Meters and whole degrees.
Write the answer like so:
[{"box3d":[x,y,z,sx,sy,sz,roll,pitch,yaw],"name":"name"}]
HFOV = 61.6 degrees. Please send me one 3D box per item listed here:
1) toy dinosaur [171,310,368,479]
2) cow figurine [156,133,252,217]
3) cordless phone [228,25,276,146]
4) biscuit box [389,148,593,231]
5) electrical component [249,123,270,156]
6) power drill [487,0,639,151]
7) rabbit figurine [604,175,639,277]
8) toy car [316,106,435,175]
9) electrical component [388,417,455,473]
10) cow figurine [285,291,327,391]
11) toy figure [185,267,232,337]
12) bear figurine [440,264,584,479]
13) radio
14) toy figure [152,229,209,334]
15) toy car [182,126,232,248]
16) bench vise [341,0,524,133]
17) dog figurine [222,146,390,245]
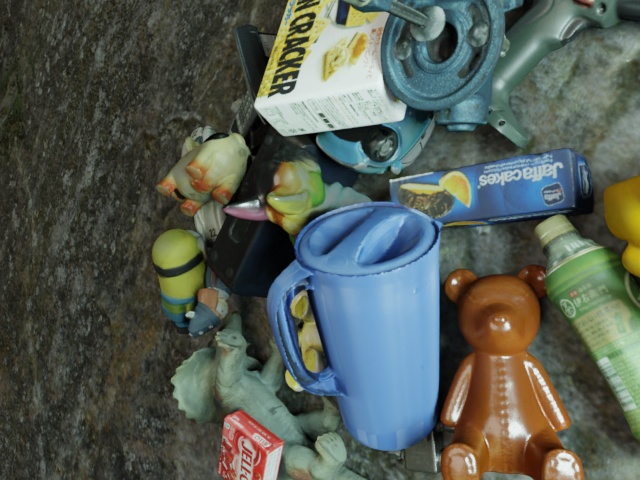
[{"box3d":[-0.062,0.246,0.703,0.405,0.131,0.192,46,126,30],"name":"toy dinosaur"},{"box3d":[-0.162,-0.100,0.755,0.195,0.085,0.127,-13,37,53],"name":"cow figurine"},{"box3d":[-0.112,-0.223,0.844,0.184,0.089,0.146,-44,57,50],"name":"cordless phone"},{"box3d":[0.173,-0.047,0.569,0.203,0.062,0.059,-7,80,41],"name":"biscuit box"},{"box3d":[-0.037,-0.149,0.762,0.119,0.074,0.047,-11,76,37],"name":"electrical component"},{"box3d":[0.234,-0.194,0.527,0.232,0.086,0.207,50,119,36],"name":"power drill"},{"box3d":[0.301,0.020,0.408,0.122,0.162,0.173,-17,90,26],"name":"rabbit figurine"},{"box3d":[0.081,-0.138,0.634,0.161,0.102,0.109,-49,49,-2],"name":"toy car"},{"box3d":[0.116,0.226,0.605,0.094,0.021,0.063,-14,74,40],"name":"electrical component"},{"box3d":[0.002,0.116,0.687,0.068,0.098,0.167,-48,36,31],"name":"cow figurine"},{"box3d":[-0.155,0.074,0.807,0.058,0.064,0.154,-17,46,40],"name":"toy figure"},{"box3d":[0.174,0.121,0.506,0.120,0.132,0.195,0,88,16],"name":"bear figurine"},{"box3d":[-0.049,-0.033,0.715,0.073,0.131,0.229,38,109,37],"name":"radio"},{"box3d":[-0.217,0.068,0.853,0.082,0.089,0.180,16,117,19],"name":"toy figure"},{"box3d":[-0.179,-0.088,0.876,0.073,0.056,0.201,-21,79,38],"name":"toy car"},{"box3d":[0.101,-0.209,0.457,0.129,0.240,0.223,22,109,39],"name":"bench vise"},{"box3d":[-0.001,-0.002,0.613,0.109,0.219,0.191,-5,79,44],"name":"dog figurine"}]
